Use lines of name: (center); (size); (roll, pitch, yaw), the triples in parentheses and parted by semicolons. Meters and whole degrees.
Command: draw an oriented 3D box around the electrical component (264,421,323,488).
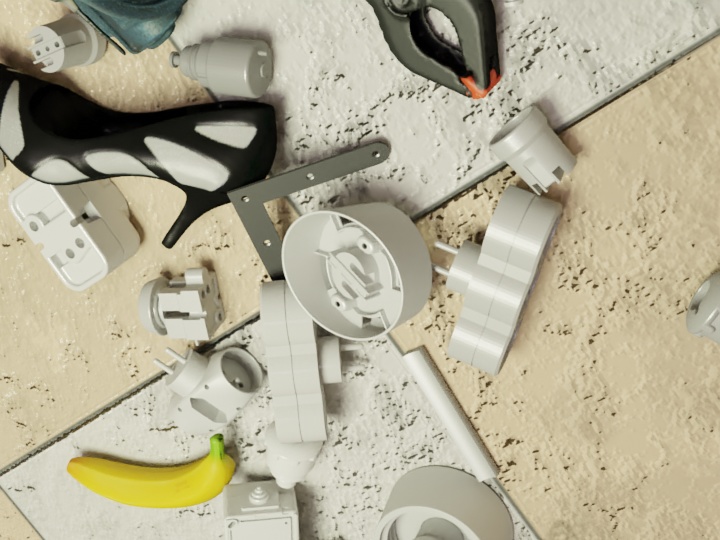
electrical component: (-0.058, 0.156, 0.896); (0.048, 0.048, 0.062); (23, 130, 13)

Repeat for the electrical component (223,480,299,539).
electrical component: (-0.085, 0.221, 0.925); (0.062, 0.061, 0.096); (-3, 113, -7)

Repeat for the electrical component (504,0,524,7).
electrical component: (0.085, -0.199, 0.649); (0.040, 0.040, 0.078); (-4, 113, 27)

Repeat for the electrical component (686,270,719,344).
electrical component: (0.246, 0.032, 0.692); (0.062, 0.048, 0.048); (30, 124, 0)

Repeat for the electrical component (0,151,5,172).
electrical component: (-0.344, -0.119, 0.882); (0.100, 0.048, 0.099); (12, 120, 19)

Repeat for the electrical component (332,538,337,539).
electrical component: (-0.021, 0.263, 0.937); (0.040, 0.040, 0.046); (-33, 92, 34)

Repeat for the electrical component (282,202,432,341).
electrical component: (0.000, 0.000, 0.765); (0.099, 0.064, 0.099); (20, 119, 41)

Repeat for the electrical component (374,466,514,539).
electrical component: (0.063, 0.219, 0.861); (0.108, 0.060, 0.108); (11, 119, 20)

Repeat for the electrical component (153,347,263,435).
electrical component: (-0.134, 0.091, 0.890); (0.079, 0.043, 0.077); (37, 127, -18)

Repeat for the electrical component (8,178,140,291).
electrical component: (-0.225, -0.040, 0.862); (0.054, 0.059, 0.095); (-28, 101, 33)

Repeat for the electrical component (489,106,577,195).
electrical component: (0.113, -0.077, 0.700); (0.046, 0.040, 0.040); (46, 125, -10)

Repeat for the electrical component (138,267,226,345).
electrical component: (-0.145, 0.029, 0.870); (0.055, 0.048, 0.066); (-2, 115, 17)

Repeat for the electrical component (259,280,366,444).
electrical component: (-0.033, 0.071, 0.836); (0.074, 0.052, 0.138); (-5, 115, 1)

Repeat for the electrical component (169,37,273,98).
electrical component: (-0.099, -0.145, 0.761); (0.078, 0.040, 0.040); (10, 119, 20)

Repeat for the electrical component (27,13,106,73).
electrical component: (-0.218, -0.168, 0.799); (0.040, 0.046, 0.040); (11, 116, 23)

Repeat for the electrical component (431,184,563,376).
electrical component: (0.083, 0.003, 0.746); (0.074, 0.052, 0.138); (23, 122, 13)
